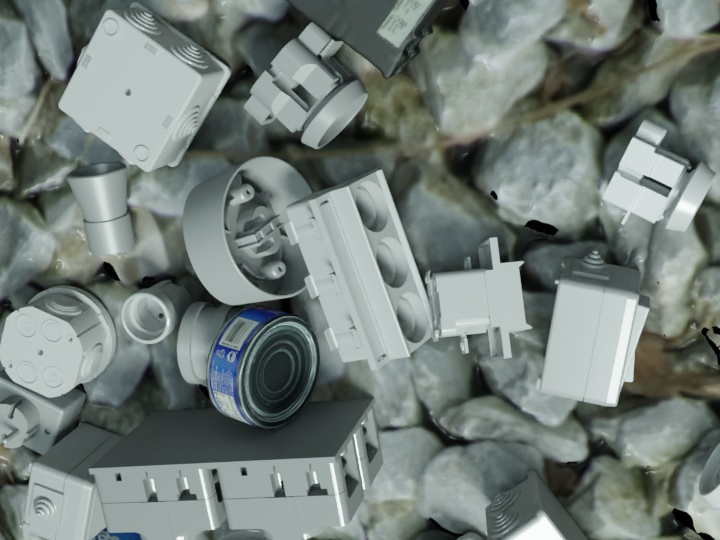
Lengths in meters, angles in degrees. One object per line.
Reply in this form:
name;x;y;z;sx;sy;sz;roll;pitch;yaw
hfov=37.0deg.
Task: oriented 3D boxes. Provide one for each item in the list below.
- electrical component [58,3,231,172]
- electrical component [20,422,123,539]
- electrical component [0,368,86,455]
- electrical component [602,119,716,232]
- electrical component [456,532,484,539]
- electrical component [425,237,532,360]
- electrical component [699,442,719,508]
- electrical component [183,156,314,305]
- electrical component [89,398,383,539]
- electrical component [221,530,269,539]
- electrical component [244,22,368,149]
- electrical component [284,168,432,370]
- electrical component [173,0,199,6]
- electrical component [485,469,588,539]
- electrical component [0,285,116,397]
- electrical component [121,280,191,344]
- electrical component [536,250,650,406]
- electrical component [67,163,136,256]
electrical component;-0.155;-0.129;0.766;0.100;0.048;0.099;36;112;4
electrical component;-0.219;0.172;0.843;0.061;0.096;0.061;18;110;10
electrical component;-0.269;0.116;0.852;0.066;0.076;0.047;25;110;7
electrical component;0.194;-0.055;0.691;0.055;0.048;0.066;29;111;14
electrical component;0.098;0.261;0.801;0.113;0.057;0.078;38;112;3
electrical component;0.079;0.022;0.730;0.064;0.042;0.081;-5;84;-7
electrical component;0.266;0.143;0.721;0.057;0.058;0.078;30;111;3
electrical component;-0.075;-0.025;0.749;0.064;0.099;0.099;-15;101;25
electrical component;-0.086;0.147;0.794;0.186;0.105;0.060;-6;104;17
electrical component;-0.087;0.242;0.848;0.078;0.058;0.057;5;109;14
electrical component;-0.032;-0.120;0.730;0.057;0.058;0.078;44;111;3
electrical component;0.000;0.000;0.747;0.063;0.079;0.121;-13;102;37
electrical component;-0.117;-0.214;0.733;0.045;0.045;0.055;-17;100;19
electrical component;0.131;0.200;0.753;0.048;0.099;0.099;-37;93;9
electrical component;-0.236;0.056;0.840;0.080;0.051;0.080;4;106;15
electrical component;-0.152;0.030;0.811;0.040;0.046;0.040;4;106;14
electrical component;0.158;0.035;0.717;0.061;0.061;0.096;11;108;13
electrical component;-0.191;-0.044;0.805;0.044;0.044;0.065;-2;109;16
